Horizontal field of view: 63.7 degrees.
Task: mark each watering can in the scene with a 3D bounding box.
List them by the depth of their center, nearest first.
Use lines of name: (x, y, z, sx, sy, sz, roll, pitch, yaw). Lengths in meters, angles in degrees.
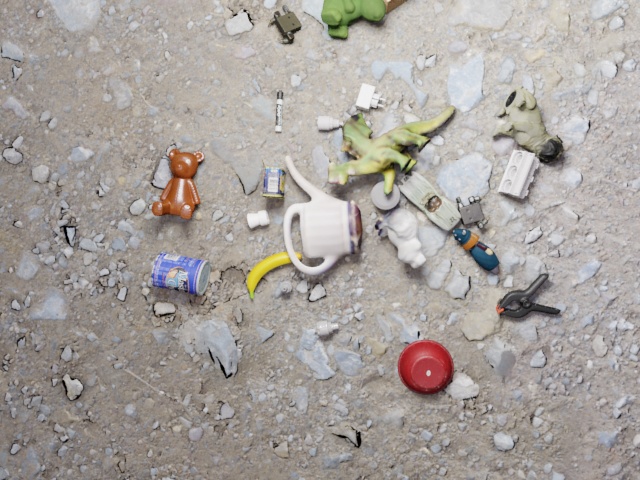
watering can: (0.004, -0.073, 1.458, 0.224, 0.104, 0.347, -4, -89, 4)

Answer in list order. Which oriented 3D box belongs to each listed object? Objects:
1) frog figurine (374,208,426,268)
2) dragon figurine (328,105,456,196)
frog figurine: (0.240, -0.007, 1.421, 0.161, 0.134, 0.124, 40, -115, 21)
dragon figurine: (0.172, -0.283, 1.439, 0.244, 0.120, 0.415, 35, -109, 16)
